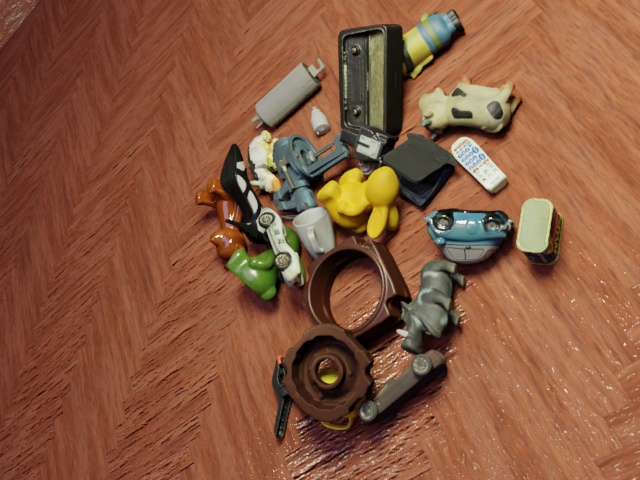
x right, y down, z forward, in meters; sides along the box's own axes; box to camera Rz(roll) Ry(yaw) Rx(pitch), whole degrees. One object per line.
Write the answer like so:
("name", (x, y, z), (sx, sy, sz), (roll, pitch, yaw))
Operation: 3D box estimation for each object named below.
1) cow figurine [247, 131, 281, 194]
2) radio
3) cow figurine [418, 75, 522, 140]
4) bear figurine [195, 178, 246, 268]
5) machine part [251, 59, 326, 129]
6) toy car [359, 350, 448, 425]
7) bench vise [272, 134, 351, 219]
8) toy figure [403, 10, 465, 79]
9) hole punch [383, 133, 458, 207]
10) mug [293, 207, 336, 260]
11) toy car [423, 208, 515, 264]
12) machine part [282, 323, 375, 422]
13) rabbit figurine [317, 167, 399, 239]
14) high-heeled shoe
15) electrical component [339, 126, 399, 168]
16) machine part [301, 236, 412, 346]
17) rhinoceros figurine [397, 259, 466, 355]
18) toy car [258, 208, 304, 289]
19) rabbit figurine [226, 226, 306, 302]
("cow figurine", (-0.147, -0.184, 1.367), (0.098, 0.068, 0.167), (-23, 60, 33))
("radio", (0.110, -0.347, 1.177), (0.131, 0.073, 0.229), (14, 115, 38))
("cow figurine", (0.289, -0.262, 1.089), (0.195, 0.085, 0.127), (21, 82, 36))
("bear figurine", (-0.248, -0.038, 1.358), (0.120, 0.132, 0.196), (-25, 55, 52))
("machine part", (-0.082, -0.368, 1.376), (0.243, 0.079, 0.079), (-36, 58, 19))
("toy car", (0.152, 0.277, 1.005), (0.202, 0.089, 0.053), (-45, 57, 16))
("bench vise", (-0.016, -0.165, 1.243), (0.241, 0.128, 0.224), (-30, 61, 30))
("toy figure", (0.223, -0.436, 1.181), (0.180, 0.089, 0.082), (-31, 52, 26))
("hole punch", (0.205, -0.144, 1.115), (0.116, 0.092, 0.142), (-35, 50, -16))
("mug", (-0.002, -0.004, 1.178), (0.081, 0.107, 0.110), (-21, 25, 6))
("toy car", (0.278, -0.006, 1.011), (0.162, 0.109, 0.102), (6, 101, 24))
("machine part", (0.017, 0.249, 1.020), (0.180, 0.056, 0.179), (-4, 78, 19))
("rabbit figurine", (0.098, -0.082, 1.116), (0.173, 0.122, 0.162), (-30, 82, 47))
("high-heeled shoe", (-0.165, -0.113, 1.317), (0.086, 0.145, 0.248), (-24, 59, 48))
("electrical component", (0.102, -0.205, 1.152), (0.119, 0.048, 0.074), (26, 115, 33))
("machine part", (0.070, 0.109, 1.116), (0.201, 0.087, 0.201), (-35, 57, 21))
("rhinoceros figurine", (0.204, 0.122, 1.006), (0.112, 0.073, 0.190), (6, 64, 35))
("toy car", (-0.086, 0.015, 1.169), (0.056, 0.073, 0.202), (-20, 55, -7))
("rabbit figurine", (-0.107, 0.045, 1.242), (0.159, 0.121, 0.170), (35, 81, 33))
